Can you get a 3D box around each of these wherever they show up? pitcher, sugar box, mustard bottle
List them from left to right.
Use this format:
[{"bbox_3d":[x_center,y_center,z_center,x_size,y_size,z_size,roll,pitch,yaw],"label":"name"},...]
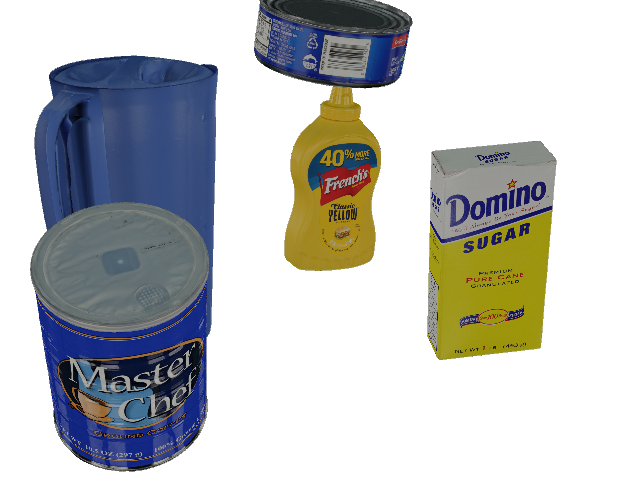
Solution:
[{"bbox_3d":[-0.154,-0.025,0.880,0.149,0.243,0.145,-5,21,-15],"label":"pitcher"},{"bbox_3d":[0.015,-0.067,1.101,0.096,0.192,0.058,-5,21,-24],"label":"mustard bottle"},{"bbox_3d":[0.137,0.010,0.869,0.093,0.176,0.048,-7,31,-7],"label":"sugar box"}]

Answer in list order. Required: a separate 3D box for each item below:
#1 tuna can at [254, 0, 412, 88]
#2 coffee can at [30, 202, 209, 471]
[{"bbox_3d":[0.006,-0.113,0.595,0.086,0.034,0.086,8,24,-4],"label":"tuna can"},{"bbox_3d":[-0.121,0.061,0.667,0.102,0.140,0.103,3,43,-3],"label":"coffee can"}]
